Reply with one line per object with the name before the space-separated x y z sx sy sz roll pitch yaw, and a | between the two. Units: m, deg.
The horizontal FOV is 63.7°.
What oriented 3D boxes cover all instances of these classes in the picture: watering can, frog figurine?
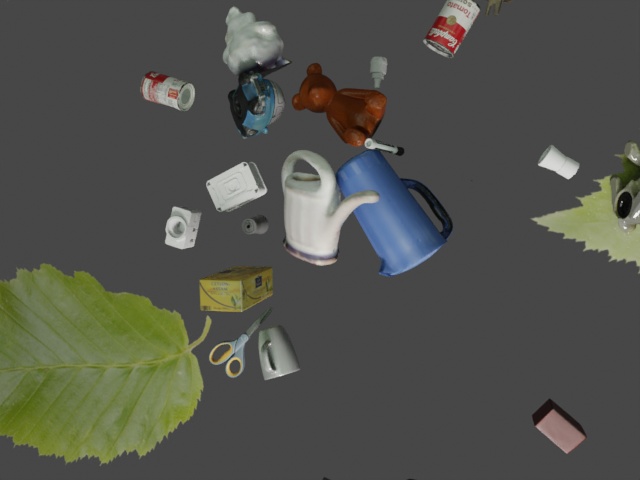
watering can | 0.003 -0.051 1.005 0.104 0.352 0.220 -10 115 -26
frog figurine | -0.151 -0.425 1.094 0.136 0.124 0.158 -20 100 35
